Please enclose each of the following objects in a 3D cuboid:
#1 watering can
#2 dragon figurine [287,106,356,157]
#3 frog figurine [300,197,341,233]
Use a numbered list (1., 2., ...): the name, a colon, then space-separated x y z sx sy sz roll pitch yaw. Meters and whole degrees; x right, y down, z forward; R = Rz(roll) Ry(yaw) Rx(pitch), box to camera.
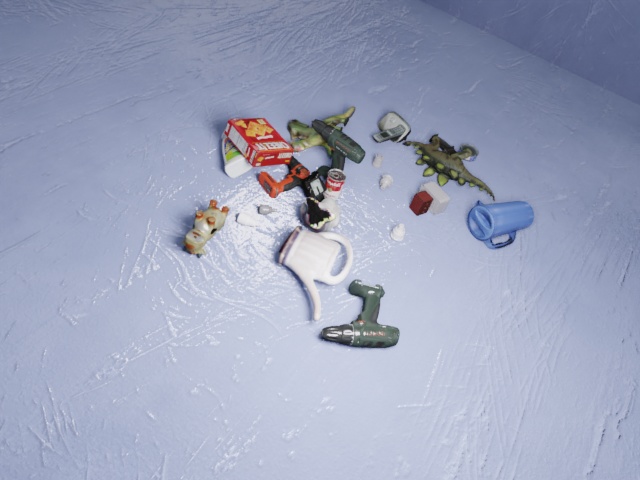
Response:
1. watering can: -0.027 0.079 1.582 0.225 0.101 0.355 23 44 7
2. dragon figurine: -0.013 -0.466 2.123 0.243 0.119 0.420 15 43 9
3. frog figurine: 0.005 -0.090 1.779 0.138 0.122 0.160 16 8 11
